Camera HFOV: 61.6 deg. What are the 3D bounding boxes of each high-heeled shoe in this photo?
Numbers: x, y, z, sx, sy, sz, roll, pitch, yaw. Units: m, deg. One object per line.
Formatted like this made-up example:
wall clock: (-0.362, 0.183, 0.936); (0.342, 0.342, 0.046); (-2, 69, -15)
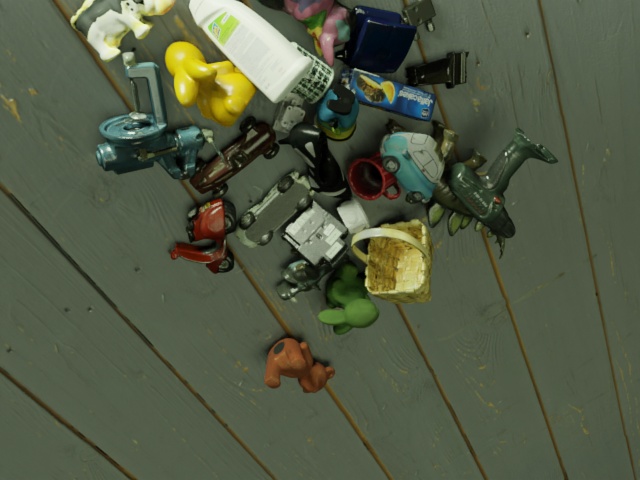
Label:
high-heeled shoe: (0.022, -0.155, 1.086); (0.248, 0.145, 0.086); (31, 73, -37)

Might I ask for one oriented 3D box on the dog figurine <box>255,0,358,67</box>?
dog figurine: (-0.034, -0.417, 0.965); (0.192, 0.109, 0.218); (-22, 125, -7)

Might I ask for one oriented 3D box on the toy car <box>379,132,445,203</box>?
toy car: (0.202, -0.161, 1.107); (0.103, 0.109, 0.161); (-31, 106, 35)

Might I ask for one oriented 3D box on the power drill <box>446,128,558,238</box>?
power drill: (0.401, -0.124, 1.155); (0.232, 0.086, 0.207); (31, 123, -21)

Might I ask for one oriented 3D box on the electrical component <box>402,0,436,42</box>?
electrical component: (0.194, -0.450, 1.069); (0.063, 0.021, 0.093); (-30, 123, 0)

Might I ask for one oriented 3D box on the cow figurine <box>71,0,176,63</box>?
cow figurine: (-0.331, -0.385, 0.909); (0.167, 0.068, 0.098); (-38, 116, 4)

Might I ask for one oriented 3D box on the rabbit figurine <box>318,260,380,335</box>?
rabbit figurine: (0.070, 0.148, 1.270); (0.159, 0.170, 0.121); (-42, 122, 6)

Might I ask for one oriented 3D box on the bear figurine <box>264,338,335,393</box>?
bear figurine: (-0.046, 0.342, 1.368); (0.120, 0.132, 0.195); (-34, 117, 10)

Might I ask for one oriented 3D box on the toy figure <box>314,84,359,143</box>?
toy figure: (0.035, -0.239, 1.045); (0.082, 0.180, 0.089); (-44, 93, -8)

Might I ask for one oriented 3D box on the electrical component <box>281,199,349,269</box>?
electrical component: (-0.002, -0.004, 1.181); (0.134, 0.058, 0.115); (43, 85, 9)

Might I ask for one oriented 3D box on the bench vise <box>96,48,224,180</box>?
bench vise: (-0.302, -0.219, 0.979); (0.224, 0.129, 0.240); (-10, 125, -15)

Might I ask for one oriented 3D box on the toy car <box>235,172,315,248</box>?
toy car: (-0.099, -0.064, 1.167); (0.202, 0.056, 0.073); (-43, 116, 6)

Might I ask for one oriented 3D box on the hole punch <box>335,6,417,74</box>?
hole punch: (0.114, -0.381, 1.044); (0.142, 0.092, 0.115); (0, 122, -22)

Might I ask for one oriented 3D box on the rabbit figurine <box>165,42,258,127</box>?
rabbit figurine: (-0.210, -0.283, 0.969); (0.173, 0.162, 0.122); (41, 113, -14)

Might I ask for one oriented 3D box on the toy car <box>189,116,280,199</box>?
toy car: (-0.175, -0.162, 1.086); (0.202, 0.053, 0.089); (-36, 125, 6)

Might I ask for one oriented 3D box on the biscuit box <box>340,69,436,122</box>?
biscuit box: (0.139, -0.296, 1.104); (0.202, 0.063, 0.059); (9, 101, -23)

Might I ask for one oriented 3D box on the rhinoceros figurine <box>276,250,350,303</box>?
rhinoceros figurine: (-0.023, 0.069, 1.260); (0.190, 0.073, 0.112); (-35, 133, 1)

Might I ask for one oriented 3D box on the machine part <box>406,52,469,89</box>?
machine part: (0.249, -0.352, 1.132); (0.139, 0.039, 0.084); (-11, 126, -14)

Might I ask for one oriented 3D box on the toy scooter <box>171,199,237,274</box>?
toy scooter: (-0.248, -0.004, 1.141); (0.135, 0.075, 0.183); (-1, 123, -16)

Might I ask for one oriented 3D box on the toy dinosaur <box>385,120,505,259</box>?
toy dinosaur: (0.317, -0.117, 1.250); (0.471, 0.105, 0.198); (34, 111, -21)
